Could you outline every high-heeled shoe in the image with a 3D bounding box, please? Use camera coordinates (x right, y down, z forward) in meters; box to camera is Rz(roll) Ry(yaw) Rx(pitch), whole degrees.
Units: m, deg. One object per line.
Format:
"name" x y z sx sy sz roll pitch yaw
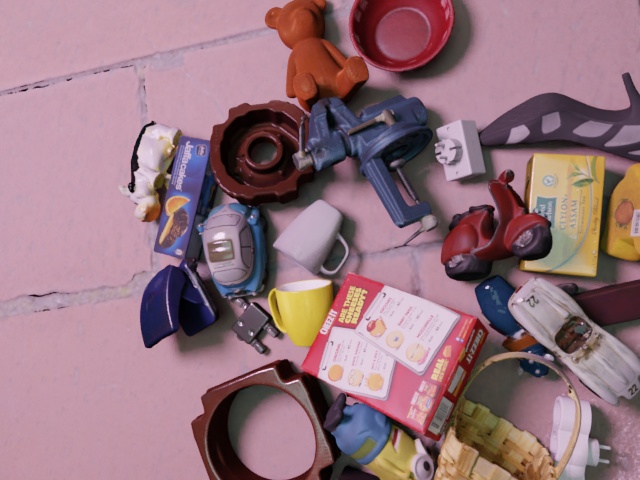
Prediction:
"high-heeled shoe" 0.369 -0.145 0.791 0.249 0.086 0.145 -18 115 29

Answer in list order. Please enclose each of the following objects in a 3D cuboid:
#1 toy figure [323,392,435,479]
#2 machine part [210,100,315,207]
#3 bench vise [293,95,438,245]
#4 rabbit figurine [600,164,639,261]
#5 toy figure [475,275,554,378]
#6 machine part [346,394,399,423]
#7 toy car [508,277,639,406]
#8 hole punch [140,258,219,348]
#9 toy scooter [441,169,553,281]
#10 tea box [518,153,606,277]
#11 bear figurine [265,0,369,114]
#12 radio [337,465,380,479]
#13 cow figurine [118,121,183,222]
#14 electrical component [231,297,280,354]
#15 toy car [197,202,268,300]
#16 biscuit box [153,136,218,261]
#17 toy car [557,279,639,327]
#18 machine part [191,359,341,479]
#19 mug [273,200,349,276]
"toy figure" 0.087 0.301 0.790 0.180 0.089 0.082 33 55 -2
"machine part" -0.090 -0.137 0.860 0.179 0.056 0.179 -1 74 2
"bench vise" 0.085 -0.110 0.788 0.224 0.129 0.240 -21 75 -24
"rabbit figurine" 0.493 -0.037 0.734 0.173 0.122 0.162 9 79 -1
"toy figure" 0.285 0.125 0.781 0.058 0.064 0.154 -29 84 -29
"machine part" 0.100 0.235 0.825 0.139 0.039 0.084 15 95 11
"toy car" 0.343 0.134 0.719 0.202 0.056 0.073 43 89 7
"hole punch" -0.240 0.104 0.860 0.142 0.092 0.116 -35 80 45
"toy scooter" 0.242 -0.022 0.765 0.075 0.184 0.135 10 67 -30
"tea box" 0.345 -0.035 0.773 0.098 0.068 0.169 4 88 12
"bear figurine" -0.011 -0.304 0.841 0.120 0.132 0.195 -16 88 -6
"radio" 0.032 0.464 0.776 0.073 0.131 0.229 12 89 15
"cow figurine" -0.294 -0.118 0.918 0.098 0.068 0.167 22 88 18
"electrical component" -0.114 0.139 0.885 0.094 0.021 0.063 41 96 11
"toy car" -0.145 0.014 0.860 0.109 0.103 0.161 -7 83 13
"biscuit box" -0.218 -0.069 0.902 0.063 0.059 0.202 13 89 13
"toy car" 0.424 0.088 0.755 0.202 0.053 0.089 -17 88 14
"machine part" -0.080 0.302 0.836 0.201 0.087 0.201 -25 82 8
"mug" -0.002 -0.003 0.842 0.110 0.080 0.107 32 84 15
